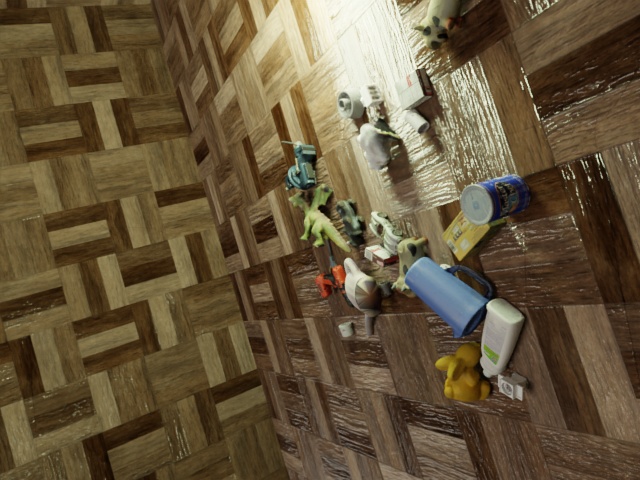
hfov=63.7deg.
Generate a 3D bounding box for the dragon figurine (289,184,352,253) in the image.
[{"bbox_3d":[0.006,-0.107,2.133,0.413,0.123,0.240,20,112,47],"label":"dragon figurine"}]

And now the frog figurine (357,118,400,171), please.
[{"bbox_3d":[0.178,-0.303,1.694,0.139,0.124,0.156,38,127,20],"label":"frog figurine"}]

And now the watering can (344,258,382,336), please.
[{"bbox_3d":[0.173,0.235,1.970,0.225,0.104,0.345,-154,44,-76],"label":"watering can"}]
